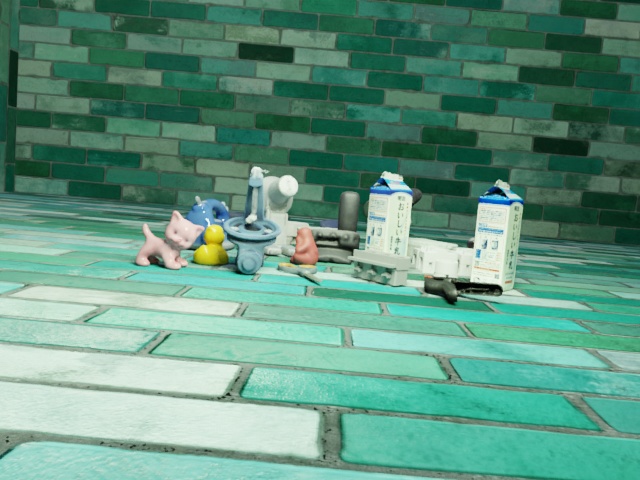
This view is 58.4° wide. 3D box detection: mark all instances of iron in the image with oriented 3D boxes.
[{"bbox_3d":[-0.287,-0.047,1.541,0.118,0.141,0.259,6,5,12],"label":"iron"}]

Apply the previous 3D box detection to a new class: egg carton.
[{"bbox_3d":[-0.100,-0.023,1.849,0.107,0.069,0.151,8,6,29],"label":"egg carton"}]

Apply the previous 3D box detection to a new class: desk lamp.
[{"bbox_3d":[-0.115,-0.072,1.575,0.118,0.213,0.202,3,6,-23],"label":"desk lamp"}]

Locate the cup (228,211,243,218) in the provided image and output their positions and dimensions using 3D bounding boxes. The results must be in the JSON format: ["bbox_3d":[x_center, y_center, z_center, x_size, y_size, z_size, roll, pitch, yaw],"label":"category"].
[{"bbox_3d":[-0.249,-0.034,1.688,0.092,0.095,0.117,0,7,-41],"label":"cup"}]

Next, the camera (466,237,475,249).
[{"bbox_3d":[0.465,0.030,1.624,0.137,0.101,0.142,0,7,-40],"label":"camera"}]

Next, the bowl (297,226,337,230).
[{"bbox_3d":[0.015,0.006,1.613,0.167,0.075,0.167,5,5,0],"label":"bowl"}]

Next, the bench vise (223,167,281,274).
[{"bbox_3d":[-0.155,-0.046,1.232,0.122,0.220,0.207,2,6,-24],"label":"bench vise"}]

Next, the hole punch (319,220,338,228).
[{"bbox_3d":[0.058,-0.013,1.768,0.109,0.091,0.100,2,6,-28],"label":"hole punch"}]

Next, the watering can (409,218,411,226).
[{"bbox_3d":[0.220,-0.053,1.792,0.172,0.194,0.101,9,7,39],"label":"watering can"}]

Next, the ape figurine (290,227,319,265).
[{"bbox_3d":[-0.039,0.014,1.381,0.076,0.092,0.078,7,6,20],"label":"ape figurine"}]

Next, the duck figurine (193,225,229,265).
[{"bbox_3d":[-0.241,0.009,1.280,0.077,0.086,0.105,6,6,14],"label":"duck figurine"}]

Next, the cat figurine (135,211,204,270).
[{"bbox_3d":[-0.307,-0.003,1.174,0.127,0.118,0.067,6,5,7],"label":"cat figurine"}]

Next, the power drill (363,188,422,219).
[{"bbox_3d":[0.191,-0.036,1.502,0.075,0.208,0.230,9,7,38],"label":"power drill"}]

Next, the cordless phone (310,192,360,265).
[{"bbox_3d":[0.033,-0.036,1.479,0.147,0.185,0.094,4,5,-7],"label":"cordless phone"}]
